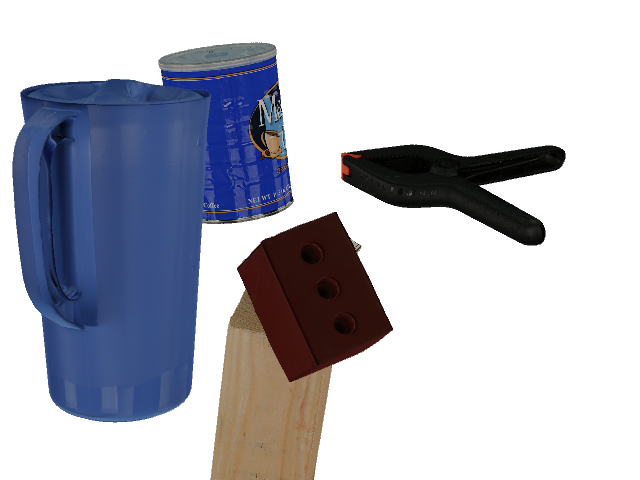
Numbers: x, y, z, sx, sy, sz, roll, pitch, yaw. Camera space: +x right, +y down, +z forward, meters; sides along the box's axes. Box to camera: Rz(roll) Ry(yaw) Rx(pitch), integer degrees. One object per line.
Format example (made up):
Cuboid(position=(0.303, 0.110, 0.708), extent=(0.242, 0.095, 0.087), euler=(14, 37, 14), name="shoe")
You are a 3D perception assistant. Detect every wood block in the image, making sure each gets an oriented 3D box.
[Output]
Cuboid(position=(-0.043, 0.157, 0.972), extent=(0.090, 0.206, 0.090), euler=(11, 23, 4), name="wood block")

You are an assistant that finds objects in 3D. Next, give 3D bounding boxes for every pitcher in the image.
Cuboid(position=(-0.153, 0.007, 0.778), extent=(0.149, 0.243, 0.145), euler=(-4, 16, -23), name="pitcher")

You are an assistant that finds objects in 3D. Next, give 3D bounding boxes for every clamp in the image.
Cuboid(position=(0.124, -0.060, 0.995), extent=(0.210, 0.036, 0.164), euler=(12, 33, 21), name="clamp")

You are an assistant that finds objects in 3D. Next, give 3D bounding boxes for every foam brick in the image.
Cuboid(position=(-0.004, 0.034, 0.615), extent=(0.052, 0.078, 0.051), euler=(-22, -9, -27), name="foam brick")

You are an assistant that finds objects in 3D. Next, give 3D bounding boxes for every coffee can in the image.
Cuboid(position=(-0.082, -0.096, 0.943), extent=(0.103, 0.140, 0.103), euler=(-6, 18, 2), name="coffee can")

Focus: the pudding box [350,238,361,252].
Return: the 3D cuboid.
Cuboid(position=(-0.007, 0.047, 1.243), extent=(0.039, 0.090, 0.113), euler=(36, 33, 9), name="pudding box")
